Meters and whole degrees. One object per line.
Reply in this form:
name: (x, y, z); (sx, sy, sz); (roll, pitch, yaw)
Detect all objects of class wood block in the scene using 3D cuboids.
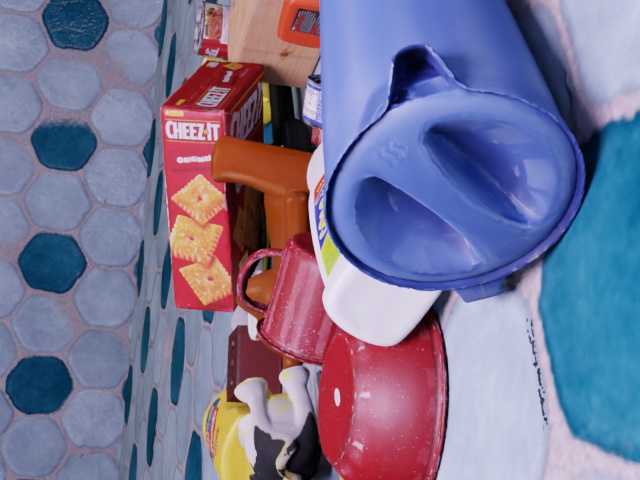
wood block: (-0.031, -0.257, 1.087); (0.206, 0.090, 0.090); (119, 153, -56)

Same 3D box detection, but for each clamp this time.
clamp: (-0.037, -0.100, 1.157); (0.210, 0.036, 0.164); (-144, 58, -75)

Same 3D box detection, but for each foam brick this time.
foam brick: (-0.072, 0.137, 1.173); (0.053, 0.051, 0.078); (129, 144, -64)

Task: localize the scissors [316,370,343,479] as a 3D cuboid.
scissors: (0.013, 0.194, 0.898); (0.202, 0.016, 0.096); (-126, 43, -69)

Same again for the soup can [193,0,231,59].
soup can: (-0.104, -0.260, 1.342); (0.069, 0.102, 0.068); (-175, 90, -76)

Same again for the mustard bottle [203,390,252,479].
mustard bottle: (-0.100, 0.225, 1.237); (0.192, 0.058, 0.096); (-159, 73, -75)

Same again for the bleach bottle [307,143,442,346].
bleach bottle: (0.029, -0.022, 0.797); (0.103, 0.068, 0.251); (-54, 21, 12)

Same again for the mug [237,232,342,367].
mug: (-0.008, 0.041, 0.851); (0.093, 0.117, 0.081); (-64, -10, -73)

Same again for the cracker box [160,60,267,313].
cracker box: (-0.101, -0.058, 1.088); (0.164, 0.072, 0.214); (-68, -19, -63)

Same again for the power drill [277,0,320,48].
power drill: (0.004, -0.262, 0.899); (0.184, 0.057, 0.187); (133, 144, -79)

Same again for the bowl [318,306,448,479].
bowl: (0.037, 0.115, 0.762); (0.162, 0.055, 0.162); (-175, 90, -75)

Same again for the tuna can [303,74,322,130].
tuna can: (0.030, -0.101, 0.805); (0.086, 0.086, 0.034); (-124, 40, -68)

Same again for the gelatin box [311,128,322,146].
gelatin box: (0.018, -0.126, 0.970); (0.073, 0.030, 0.089); (-137, 54, -72)

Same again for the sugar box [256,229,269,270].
sugar box: (-0.088, -0.006, 1.306); (0.093, 0.048, 0.176); (147, 130, -72)

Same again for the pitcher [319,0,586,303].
pitcher: (0.063, -0.090, 0.628); (0.149, 0.144, 0.243); (-57, 25, 36)
